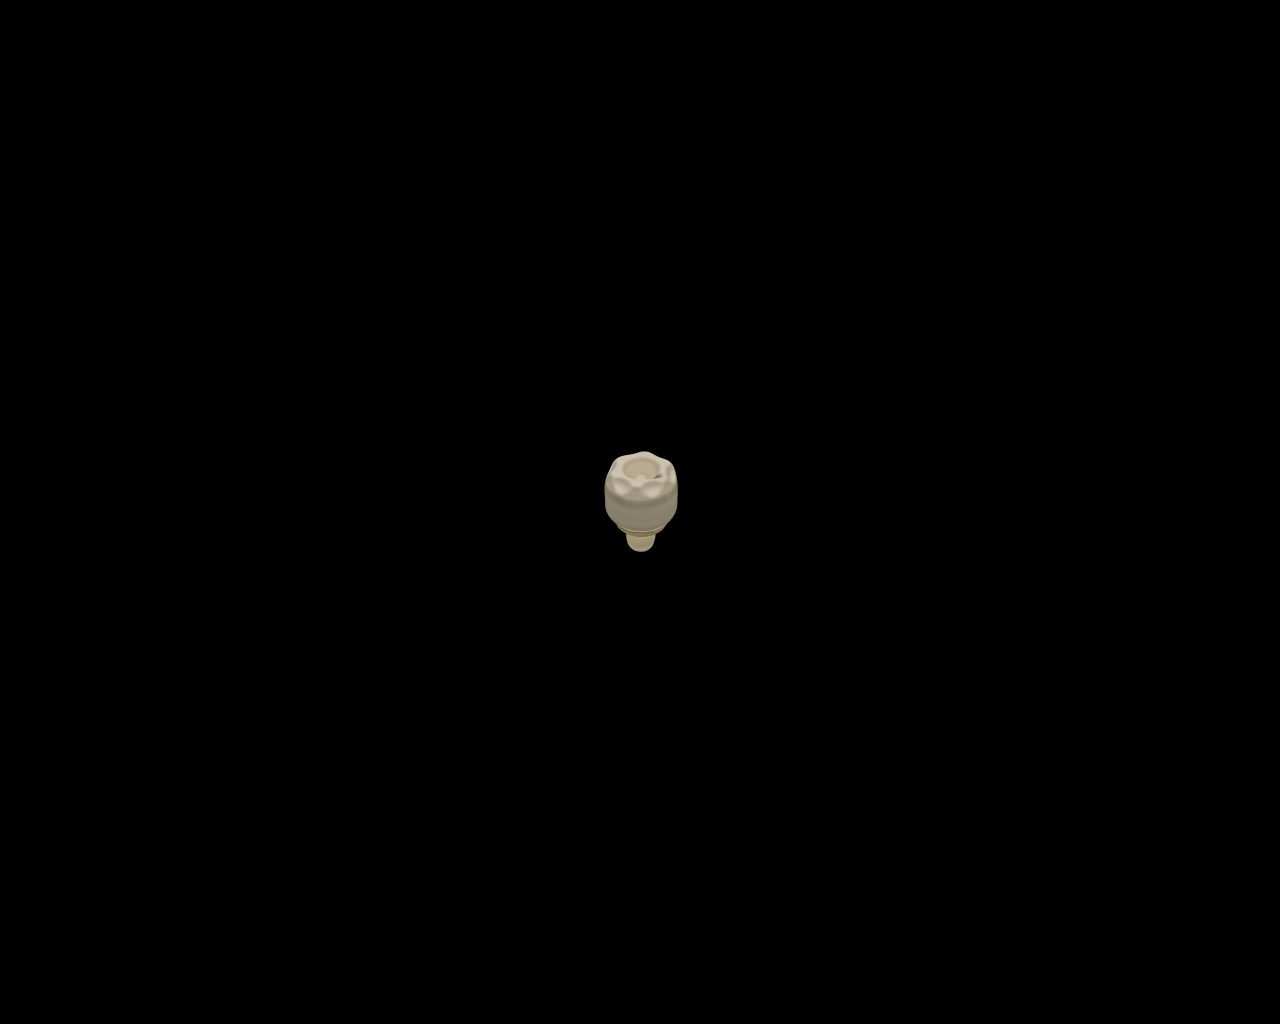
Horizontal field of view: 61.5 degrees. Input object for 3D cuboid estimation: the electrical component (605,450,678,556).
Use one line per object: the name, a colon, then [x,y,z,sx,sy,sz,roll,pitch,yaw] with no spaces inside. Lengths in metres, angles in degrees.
electrical component: [0.001,-0.003,0.650,0.043,0.062,0.043,0,37,0]
